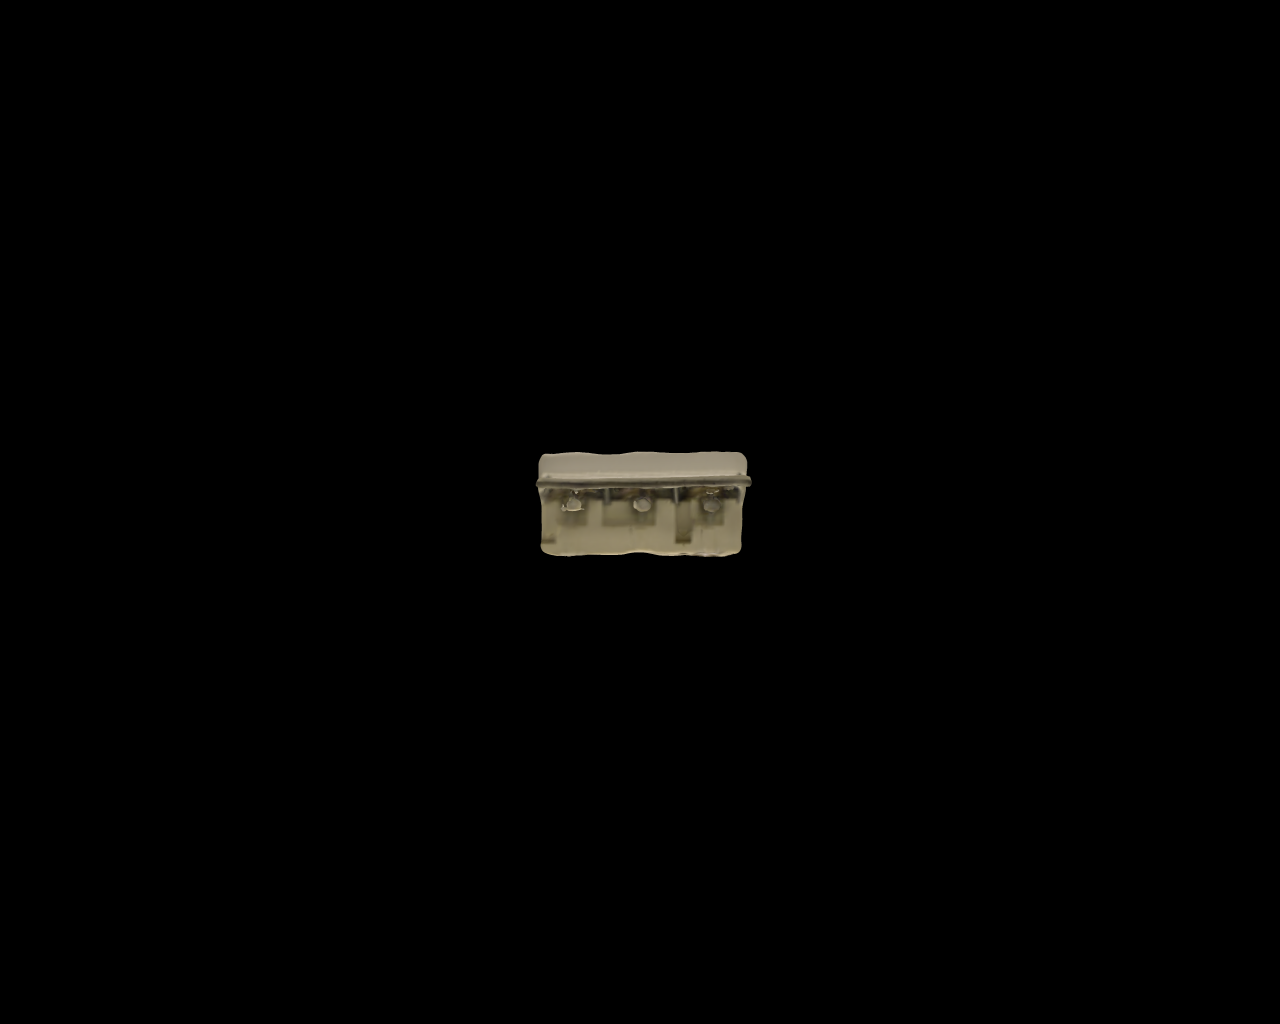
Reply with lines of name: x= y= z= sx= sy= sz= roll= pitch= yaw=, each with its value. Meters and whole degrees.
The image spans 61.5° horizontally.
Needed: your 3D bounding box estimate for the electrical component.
electrical component: x=0.001 y=-0.003 z=0.650 sx=0.121 sy=0.063 sz=0.078 roll=0 pitch=-4 yaw=-2
